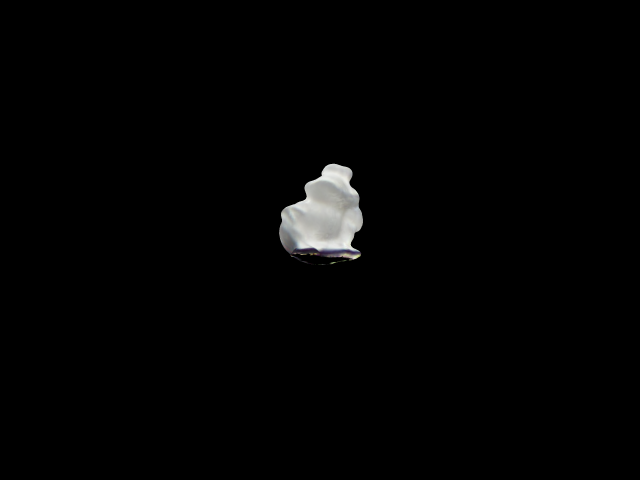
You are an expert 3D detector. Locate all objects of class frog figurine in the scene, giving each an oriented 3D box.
[{"bbox_3d":[0.003,-0.043,0.850,0.137,0.162,0.121,0,-16,0],"label":"frog figurine"}]
